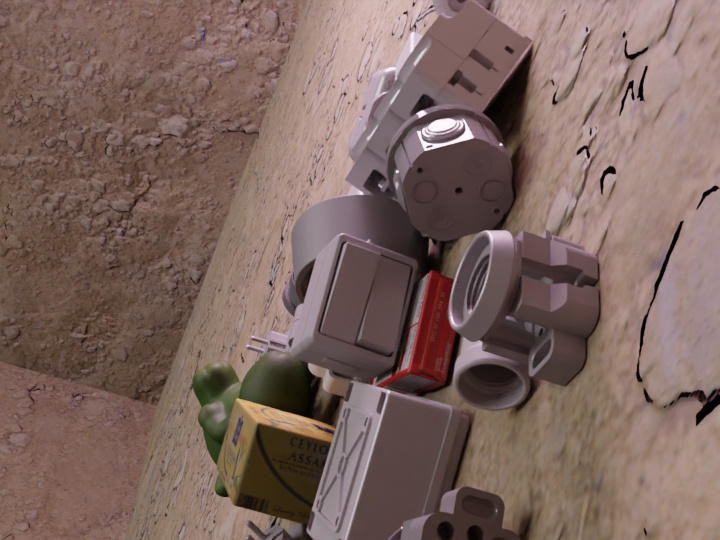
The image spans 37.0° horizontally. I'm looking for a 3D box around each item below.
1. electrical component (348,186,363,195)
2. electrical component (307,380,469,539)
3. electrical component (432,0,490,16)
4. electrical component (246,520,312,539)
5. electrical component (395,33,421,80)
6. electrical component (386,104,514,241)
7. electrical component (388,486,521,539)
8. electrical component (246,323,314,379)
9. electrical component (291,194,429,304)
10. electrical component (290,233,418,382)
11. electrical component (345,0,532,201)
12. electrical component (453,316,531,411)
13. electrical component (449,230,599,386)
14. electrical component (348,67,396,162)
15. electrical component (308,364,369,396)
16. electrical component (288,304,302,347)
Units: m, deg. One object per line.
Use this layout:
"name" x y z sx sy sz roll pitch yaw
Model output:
"electrical component" 0.011 -0.024 0.908 0.061 0.062 0.096 -87 19 -52
"electrical component" 0.014 0.129 0.673 0.109 0.056 0.108 170 117 -77
"electrical component" 0.087 -0.240 0.920 0.062 0.048 0.048 -78 11 -56
"electrical component" -0.060 0.218 0.807 0.047 0.076 0.065 -38 19 9
"electrical component" 0.065 -0.175 0.917 0.083 0.047 0.075 -85 17 -47
"electrical component" 0.059 -0.062 0.696 0.051 0.080 0.080 -103 32 -59
"electrical component" 0.041 0.149 0.520 0.057 0.058 0.078 137 148 -62
"electrical component" -0.083 0.087 1.144 0.083 0.076 0.047 122 162 -50
"electrical component" 0.000 0.000 0.821 0.108 0.108 0.060 121 156 -49
"electrical component" -0.001 0.019 0.738 0.061 0.062 0.096 139 149 -65
"electrical component" 0.050 -0.117 0.790 0.089 0.062 0.150 -54 1 -32
"electrical component" 0.072 0.045 0.576 0.046 0.040 0.040 -77 11 -47
"electrical component" 0.080 0.013 0.536 0.058 0.057 0.078 121 162 -49
"electrical component" 0.030 -0.140 1.012 0.059 0.054 0.095 -142 70 -78
"electrical component" -0.008 0.056 0.890 0.078 0.058 0.057 -87 15 -50
"electrical component" -0.031 0.057 1.004 0.138 0.052 0.073 128 157 -60
